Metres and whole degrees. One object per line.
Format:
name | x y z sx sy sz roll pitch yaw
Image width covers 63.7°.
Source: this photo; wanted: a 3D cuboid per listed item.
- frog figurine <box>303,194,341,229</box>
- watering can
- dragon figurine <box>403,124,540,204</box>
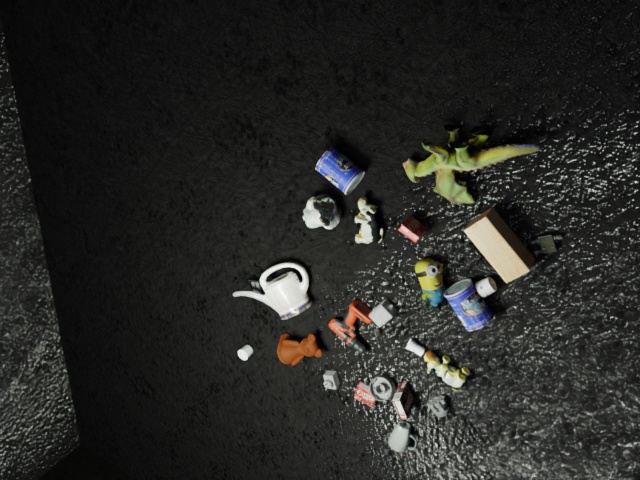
frog figurine | 0.006 -0.095 1.884 0.137 0.124 0.157 40 163 0
watering can | -0.176 0.225 2.096 0.344 0.105 0.224 -29 94 23
dragon figurine | 0.439 -0.214 1.570 0.412 0.124 0.237 15 136 28
